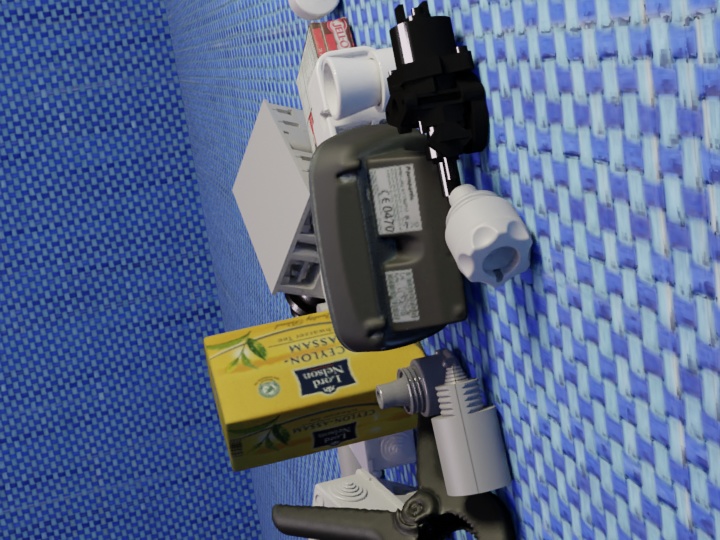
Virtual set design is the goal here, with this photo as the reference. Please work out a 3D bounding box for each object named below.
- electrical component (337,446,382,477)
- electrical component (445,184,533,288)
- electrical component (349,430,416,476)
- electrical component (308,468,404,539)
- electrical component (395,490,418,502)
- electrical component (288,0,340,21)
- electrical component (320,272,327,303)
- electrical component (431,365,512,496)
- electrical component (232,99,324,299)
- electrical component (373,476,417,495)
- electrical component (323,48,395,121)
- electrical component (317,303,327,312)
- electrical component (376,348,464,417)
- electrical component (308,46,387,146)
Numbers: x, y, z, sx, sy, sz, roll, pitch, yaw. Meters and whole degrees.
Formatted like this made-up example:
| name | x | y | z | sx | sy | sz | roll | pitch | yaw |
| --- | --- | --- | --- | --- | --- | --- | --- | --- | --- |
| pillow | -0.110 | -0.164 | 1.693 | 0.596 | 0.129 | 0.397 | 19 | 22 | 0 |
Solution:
| name | x | y | z | sx | sy | sz | roll | pitch | yaw |
| --- | --- | --- | --- | --- | --- | --- | --- | --- | --- |
| electrical component | 0.001 | 0.205 | 1.123 | 0.043 | 0.043 | 0.081 | -135 | 35 | -69 |
| electrical component | 0.068 | -0.023 | 0.599 | 0.062 | 0.043 | 0.043 | -113 | 16 | -47 |
| electrical component | 0.014 | 0.126 | 0.976 | 0.099 | 0.048 | 0.099 | -135 | 35 | -69 |
| electrical component | 0.001 | 0.216 | 0.831 | 0.100 | 0.048 | 0.099 | 33 | 122 | 49 |
| electrical component | 0.041 | 0.199 | 0.875 | 0.044 | 0.065 | 0.044 | 15 | 108 | 54 |
| electrical component | -0.042 | -0.233 | 0.920 | 0.078 | 0.040 | 0.040 | -158 | 58 | -76 |
| electrical component | 0.000 | 0.000 | 0.859 | 0.080 | 0.051 | 0.080 | -5 | -90 | -78 |
| electrical component | 0.070 | 0.103 | 0.707 | 0.043 | 0.043 | 0.081 | 152 | 106 | -78 |
| electrical component | -0.060 | -0.069 | 1.020 | 0.105 | 0.060 | 0.186 | -67 | 29 | 27 |
| electrical component | 0.028 | 0.261 | 0.909 | 0.089 | 0.062 | 0.150 | -56 | 33 | 22 |
| electrical component | 0.006 | -0.131 | 0.758 | 0.045 | 0.055 | 0.045 | 169 | 90 | -78 |
| electrical component | -0.017 | 0.046 | 0.980 | 0.083 | 0.076 | 0.047 | 117 | 140 | -71 |
| electrical component | 0.043 | 0.084 | 0.768 | 0.048 | 0.062 | 0.048 | 168 | 90 | -78 |
| electrical component | -0.004 | -0.114 | 0.823 | 0.059 | 0.054 | 0.095 | 133 | 125 | -75 |
